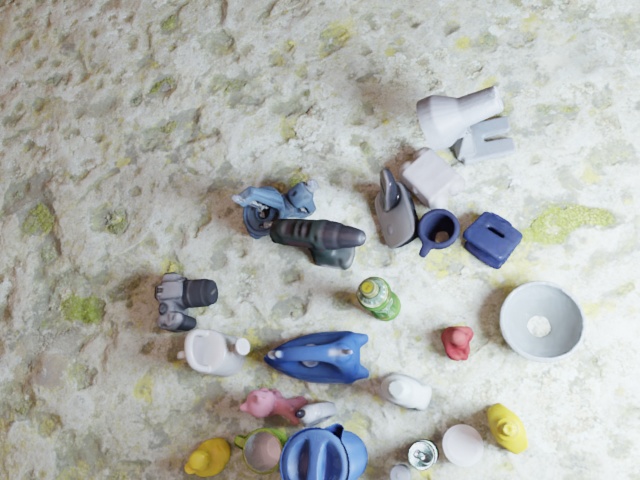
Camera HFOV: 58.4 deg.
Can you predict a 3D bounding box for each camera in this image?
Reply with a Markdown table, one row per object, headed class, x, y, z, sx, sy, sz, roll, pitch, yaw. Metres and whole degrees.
| class | x | y | z | sx | sy | sz | roll | pitch | yaw |
| --- | --- | --- | --- | --- | --- | --- | --- | --- | --- |
| camera | -0.327 | 0.147 | 1.401 | 0.136 | 0.101 | 0.143 | -6 | 72 | 14 |

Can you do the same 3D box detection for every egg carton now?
| class | x | y | z | sx | sy | sz | roll | pitch | yaw |
| --- | --- | --- | --- | --- | --- | --- | --- | --- | --- |
| egg carton | 0.258 | -0.142 | 1.337 | 0.107 | 0.069 | 0.150 | -42 | 67 | 1 |

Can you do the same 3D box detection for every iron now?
| class | x | y | z | sx | sy | sz | roll | pitch | yaw |
| --- | --- | --- | --- | --- | --- | --- | --- | --- | --- |
| iron | -0.026 | 0.256 | 1.259 | 0.257 | 0.142 | 0.118 | -5 | 72 | 15 |

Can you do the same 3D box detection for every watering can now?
| class | x | y | z | sx | sy | sz | roll | pitch | yaw |
| --- | --- | --- | --- | --- | --- | --- | --- | --- | --- |
| watering can | -0.244 | 0.250 | 1.295 | 0.173 | 0.194 | 0.101 | -31 | 68 | 6 |

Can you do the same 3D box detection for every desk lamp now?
| class | x | y | z | sx | sy | sz | roll | pitch | yaw |
| --- | --- | --- | --- | --- | --- | --- | --- | --- | --- |
| desk lamp | 0.326 | -0.258 | 1.274 | 0.203 | 0.214 | 0.118 | -13 | 71 | 12 |

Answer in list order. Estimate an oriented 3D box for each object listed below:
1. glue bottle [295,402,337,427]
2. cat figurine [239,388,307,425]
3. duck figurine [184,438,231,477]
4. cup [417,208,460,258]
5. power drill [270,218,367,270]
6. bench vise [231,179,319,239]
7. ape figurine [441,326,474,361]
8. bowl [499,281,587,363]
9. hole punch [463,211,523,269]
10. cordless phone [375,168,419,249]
| class | x | y | z | sx | sy | sz | roll | pitch | yaw |
| --- | --- | --- | --- | --- | --- | --- | --- | --- | --- |
| glue bottle | -0.019 | 0.367 | 1.207 | 0.078 | 0.173 | 0.037 | -27 | 68 | 7 |
| cat figurine | -0.106 | 0.364 | 1.263 | 0.127 | 0.118 | 0.067 | 8 | 76 | 18 |
| duck figurine | -0.256 | 0.490 | 1.285 | 0.104 | 0.086 | 0.077 | -37 | 67 | 3 |
| cup | 0.261 | -0.003 | 1.280 | 0.091 | 0.095 | 0.118 | 30 | 84 | 22 |
| power drill | 0.012 | 0.005 | 1.288 | 0.229 | 0.209 | 0.076 | 7 | 76 | 18 |
| bench vise | -0.114 | -0.100 | 1.349 | 0.207 | 0.220 | 0.121 | -45 | 67 | -1 |
| ape figurine | 0.291 | 0.212 | 1.208 | 0.078 | 0.092 | 0.076 | -42 | 67 | 1 |
| bowl | 0.456 | 0.172 | 1.183 | 0.167 | 0.075 | 0.167 | -5 | 73 | 15 |
| hole punch | 0.376 | -0.007 | 1.251 | 0.108 | 0.091 | 0.101 | 37 | 86 | 23 |
| cordless phone | 0.164 | -0.071 | 1.280 | 0.094 | 0.185 | 0.147 | -21 | 69 | 9 |
